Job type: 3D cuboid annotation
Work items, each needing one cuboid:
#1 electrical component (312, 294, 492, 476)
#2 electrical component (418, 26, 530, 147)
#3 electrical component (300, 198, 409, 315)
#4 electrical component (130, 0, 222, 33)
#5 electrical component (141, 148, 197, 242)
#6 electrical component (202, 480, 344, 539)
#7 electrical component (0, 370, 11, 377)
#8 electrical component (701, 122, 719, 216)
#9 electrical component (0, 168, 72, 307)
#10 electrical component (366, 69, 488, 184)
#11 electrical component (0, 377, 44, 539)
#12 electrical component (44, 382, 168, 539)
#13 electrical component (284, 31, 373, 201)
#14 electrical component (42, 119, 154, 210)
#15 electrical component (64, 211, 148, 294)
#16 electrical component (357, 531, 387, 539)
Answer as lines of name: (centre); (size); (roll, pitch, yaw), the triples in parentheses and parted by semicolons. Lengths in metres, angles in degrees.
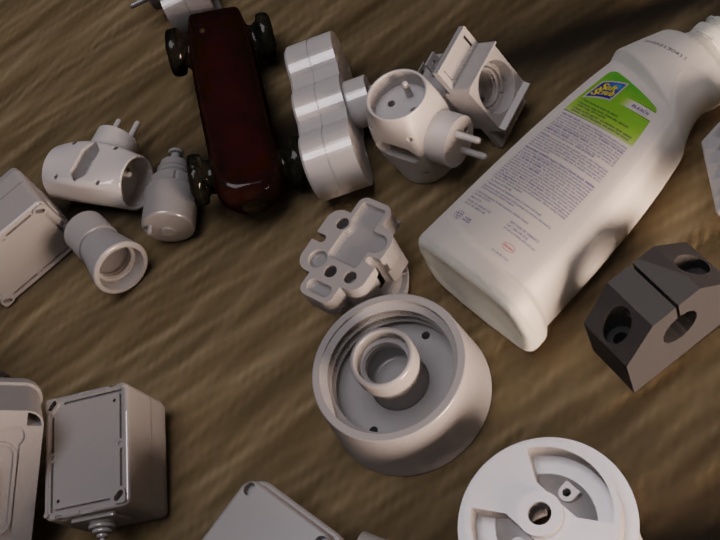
electrical component: (0.022, 0.066, 0.666); (0.108, 0.060, 0.108); (-10, 58, 16)
electrical component: (0.076, -0.127, 0.754); (0.064, 0.081, 0.042); (8, 62, 50)
electrical component: (0.000, 0.000, 0.716); (0.058, 0.057, 0.078); (25, 73, 31)
electrical component: (-0.168, -0.249, 0.932); (0.074, 0.052, 0.138); (-24, 55, 8)
electrical component: (-0.143, -0.058, 0.817); (0.040, 0.040, 0.078); (-10, 58, 16)
electrical component: (-0.062, 0.190, 0.628); (0.078, 0.057, 0.113); (29, 75, 32)
electrical component: (-0.310, 0.068, 0.742); (0.089, 0.150, 0.061); (21, 72, 30)
electrical component: (0.254, -0.054, 0.645); (0.047, 0.076, 0.083); (-54, 14, 36)
electrical component: (-0.279, -0.023, 0.838); (0.096, 0.061, 0.061); (-41, 55, -5)
electrical component: (0.051, -0.093, 0.737); (0.079, 0.077, 0.043); (22, 71, 31)
electrical component: (-0.249, 0.128, 0.695); (0.057, 0.078, 0.113); (-137, 55, -63)
electrical component: (-0.164, 0.131, 0.705); (0.062, 0.061, 0.096); (-14, 64, 15)
electrical component: (-0.007, -0.120, 0.792); (0.074, 0.052, 0.138); (-18, 57, 12)
electrical component: (-0.201, -0.088, 0.856); (0.077, 0.043, 0.079); (9, 62, 25)
electrical component: (-0.196, -0.017, 0.814); (0.044, 0.044, 0.065); (-45, 51, -8)
electrical component: (-0.002, 0.239, 0.546); (0.060, 0.105, 0.186); (15, 67, 28)
